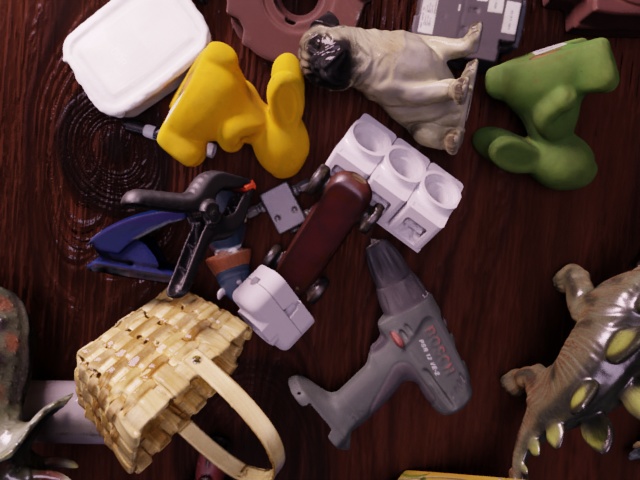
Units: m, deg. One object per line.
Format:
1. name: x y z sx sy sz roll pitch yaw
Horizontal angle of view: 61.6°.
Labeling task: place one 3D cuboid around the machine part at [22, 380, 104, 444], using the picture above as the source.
1. machine part: -0.316 0.216 0.676 0.243 0.079 0.079 0 93 2

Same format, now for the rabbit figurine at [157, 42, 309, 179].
1. rabbit figurine: -0.080 -0.147 0.636 0.173 0.122 0.162 34 116 -23

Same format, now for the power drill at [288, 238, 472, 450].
1. power drill: 0.063 0.141 0.668 0.207 0.086 0.232 -37 94 -5

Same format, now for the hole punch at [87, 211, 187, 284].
1. hole punch: -0.209 0.001 0.640 0.116 0.142 0.092 7 95 -13

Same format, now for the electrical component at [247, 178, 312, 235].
1. electrical component: -0.045 -0.039 0.684 0.094 0.021 0.063 -26 92 2

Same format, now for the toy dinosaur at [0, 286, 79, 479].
1. toy dinosaur: -0.394 0.132 0.616 0.192 0.131 0.405 -14 60 -19

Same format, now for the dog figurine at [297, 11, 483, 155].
1. dog figurine: 0.079 -0.176 0.624 0.191 0.172 0.121 12 58 17

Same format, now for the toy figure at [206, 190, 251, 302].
1. toy figure: -0.116 0.004 0.671 0.064 0.058 0.154 -11 97 7

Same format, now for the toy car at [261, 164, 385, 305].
1. toy car: -0.001 -0.002 0.639 0.089 0.053 0.202 32 129 -1

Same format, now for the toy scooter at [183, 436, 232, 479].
1. toy scooter: -0.147 0.343 0.649 0.075 0.135 0.183 9 94 -1

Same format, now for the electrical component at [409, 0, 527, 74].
1. electrical component: 0.177 -0.267 0.650 0.134 0.058 0.114 12 95 0

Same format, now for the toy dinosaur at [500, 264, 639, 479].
1. toy dinosaur: 0.335 0.098 0.594 0.105 0.198 0.471 27 95 -3

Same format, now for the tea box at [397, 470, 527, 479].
1. tea box: 0.168 0.335 0.631 0.170 0.068 0.098 -15 94 41

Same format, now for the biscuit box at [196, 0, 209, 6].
1. biscuit box: -0.110 -0.391 0.650 0.063 0.059 0.202 38 93 0

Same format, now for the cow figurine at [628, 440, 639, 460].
1. cow figurine: 0.448 0.213 0.653 0.127 0.085 0.194 -7 95 -4

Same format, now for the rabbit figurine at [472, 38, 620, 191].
1. rabbit figurine: 0.268 -0.131 0.629 0.159 0.121 0.170 -17 107 6

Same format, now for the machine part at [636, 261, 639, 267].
1. machine part: 0.473 0.030 0.667 0.139 0.039 0.084 24 88 2

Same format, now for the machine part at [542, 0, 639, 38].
1. machine part: 0.375 -0.349 0.627 0.202 0.087 0.200 3 92 0

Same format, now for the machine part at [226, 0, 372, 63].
1. machine part: -0.024 -0.287 0.632 0.179 0.056 0.179 1 111 3
